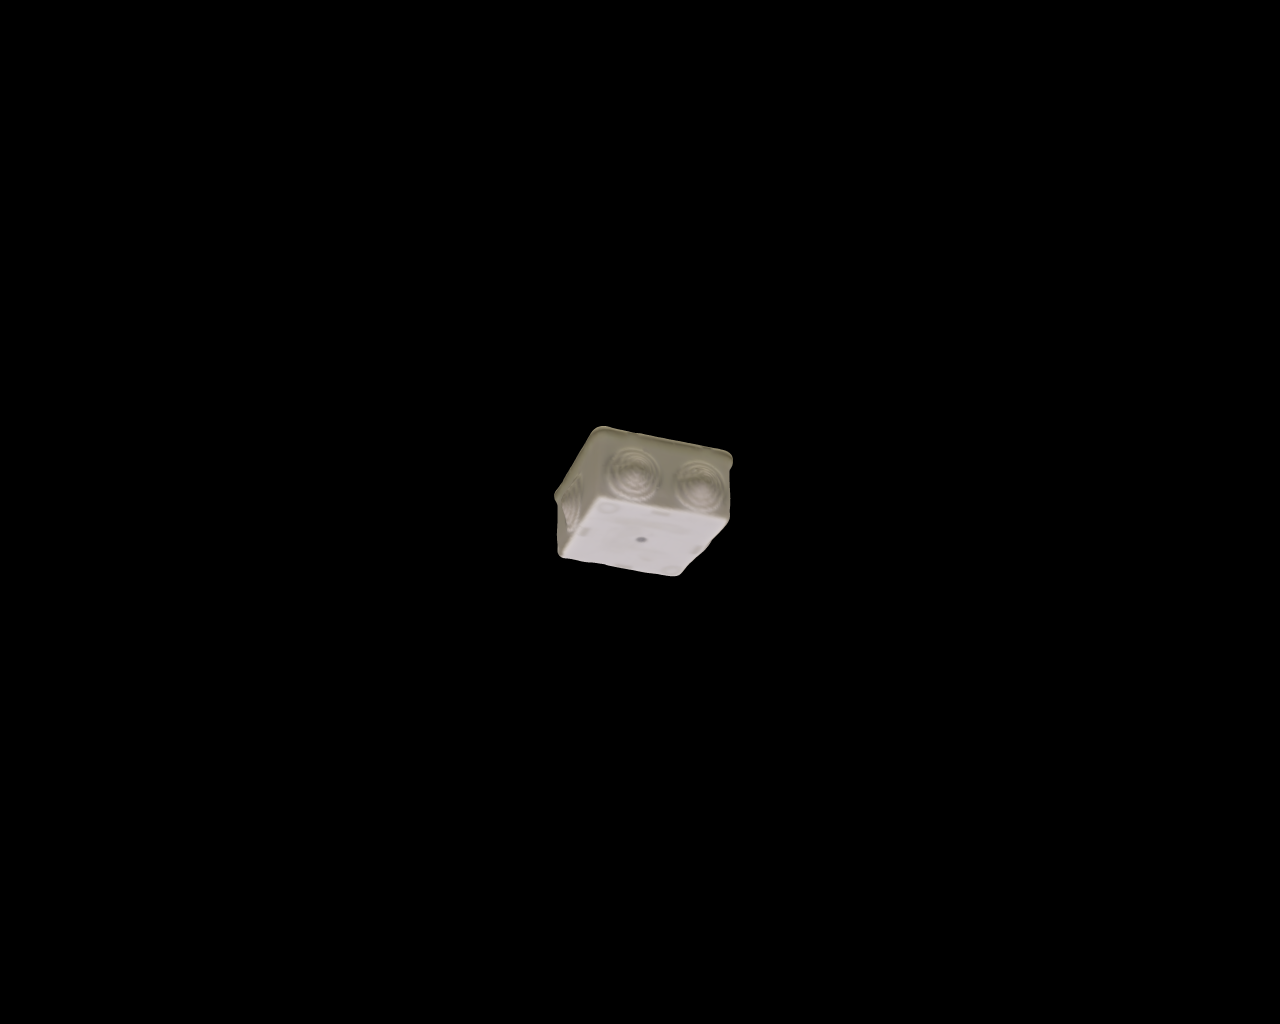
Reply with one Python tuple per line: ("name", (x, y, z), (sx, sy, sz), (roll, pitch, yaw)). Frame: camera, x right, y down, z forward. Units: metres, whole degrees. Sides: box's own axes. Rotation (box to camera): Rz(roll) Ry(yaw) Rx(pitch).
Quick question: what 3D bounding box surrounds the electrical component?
("electrical component", (0.001, -0.003, 0.650), (0.100, 0.048, 0.099), (11, -32, -18))
